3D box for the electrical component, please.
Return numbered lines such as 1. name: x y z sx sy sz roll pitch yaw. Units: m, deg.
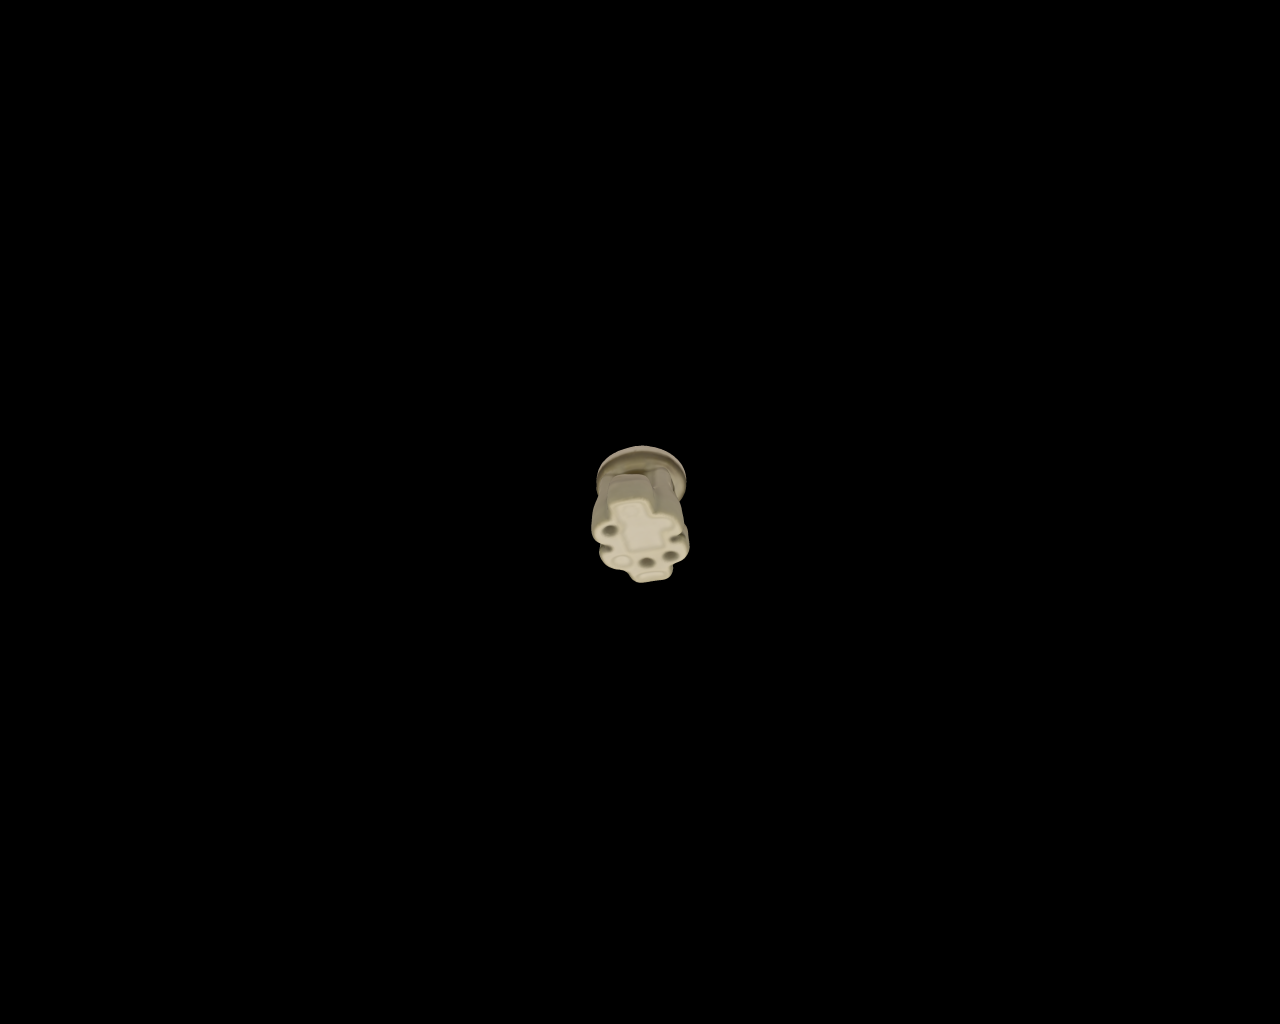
1. electrical component: 0.001 -0.003 0.650 0.058 0.057 0.078 -8 -43 9
